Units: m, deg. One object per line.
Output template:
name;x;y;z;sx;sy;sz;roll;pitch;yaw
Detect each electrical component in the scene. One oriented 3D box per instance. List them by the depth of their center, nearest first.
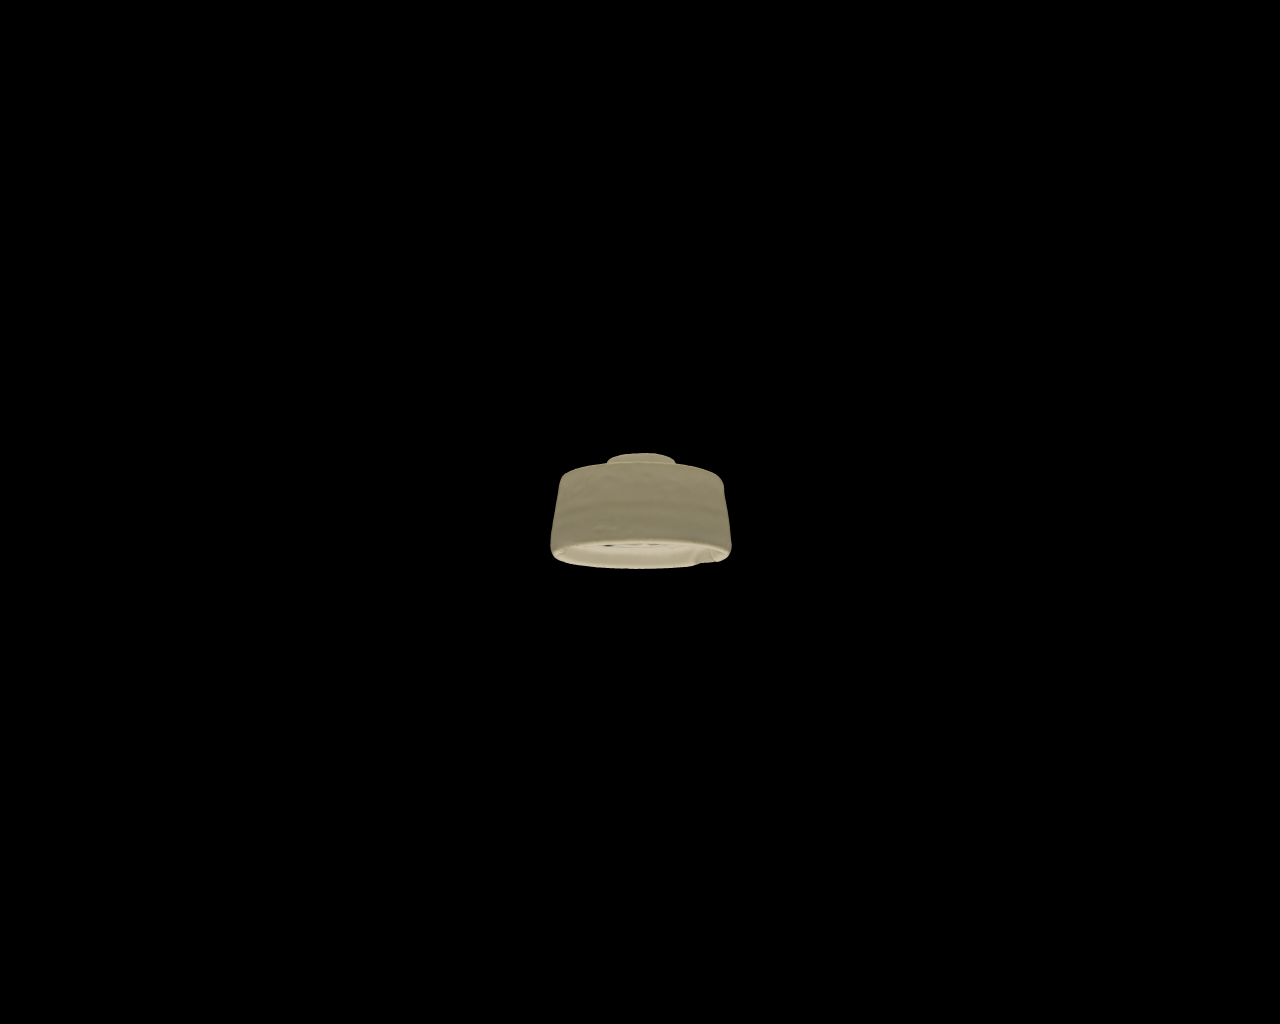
electrical component;0.001;-0.003;0.650;0.108;0.060;0.108;0;-11;0
